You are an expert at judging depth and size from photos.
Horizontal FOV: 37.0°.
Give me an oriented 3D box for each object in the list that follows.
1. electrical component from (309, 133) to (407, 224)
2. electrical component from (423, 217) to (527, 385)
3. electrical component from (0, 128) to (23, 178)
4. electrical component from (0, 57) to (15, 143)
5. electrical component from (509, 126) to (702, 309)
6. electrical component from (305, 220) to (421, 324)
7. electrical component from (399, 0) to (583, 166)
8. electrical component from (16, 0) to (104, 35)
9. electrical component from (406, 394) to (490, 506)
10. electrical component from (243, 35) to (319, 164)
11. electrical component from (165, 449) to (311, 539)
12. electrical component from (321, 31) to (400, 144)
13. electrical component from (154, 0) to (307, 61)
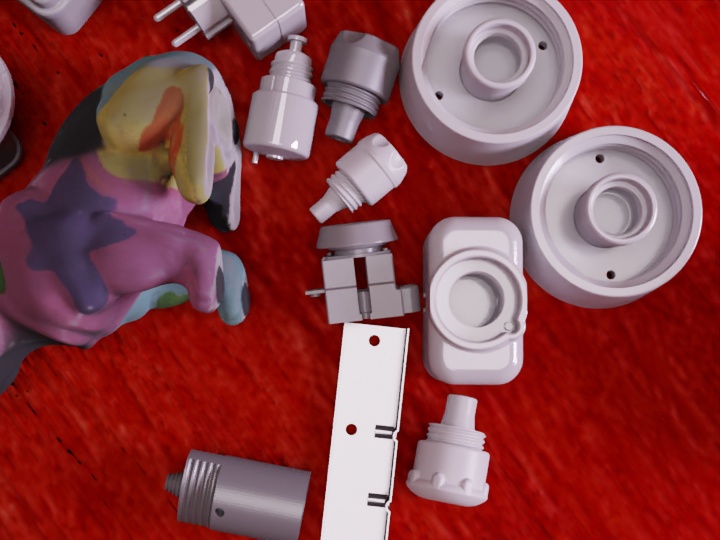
[{"bbox_3d":[-0.003,-0.051,0.641,0.061,0.035,0.035,-40,87,-1],"label":"electrical component"},{"bbox_3d":[0.065,0.018,0.624,0.054,0.059,0.095,0,86,-1],"label":"electrical component"},{"bbox_3d":[-0.265,-0.065,0.626,0.113,0.057,0.078,-39,87,-3],"label":"electrical component"},{"bbox_3d":[-0.230,-0.095,0.573,0.080,0.051,0.080,0,86,-1],"label":"electrical component"},{"bbox_3d":[0.146,-0.032,0.628,0.108,0.060,0.108,0,86,-1],"label":"electrical component"},{"bbox_3d":[0.000,0.000,0.632,0.066,0.048,0.055,-6,94,-1],"label":"electrical component"},{"bbox_3d":[0.078,-0.120,0.633,0.108,0.060,0.108,0,86,-1],"label":"electrical component"},{"bbox_3d":[-0.174,-0.208,0.638,0.078,0.057,0.113,38,86,2],"label":"electrical component"},{"bbox_3d":[0.055,0.104,0.626,0.048,0.048,0.062,11,79,0],"label":"electrical component"},{"bbox_3d":[-0.044,-0.100,0.640,0.040,0.040,0.078,11,86,0],"label":"electrical component"},{"bbox_3d":[-0.072,0.130,0.622,0.081,0.043,0.043,11,86,0],"label":"electrical component"},{"bbox_3d":[-0.003,-0.107,0.640,0.043,0.043,0.062,18,87,0],"label":"electrical component"},{"bbox_3d":[-0.086,-0.163,0.641,0.076,0.047,0.083,-35,87,-3],"label":"electrical component"}]
